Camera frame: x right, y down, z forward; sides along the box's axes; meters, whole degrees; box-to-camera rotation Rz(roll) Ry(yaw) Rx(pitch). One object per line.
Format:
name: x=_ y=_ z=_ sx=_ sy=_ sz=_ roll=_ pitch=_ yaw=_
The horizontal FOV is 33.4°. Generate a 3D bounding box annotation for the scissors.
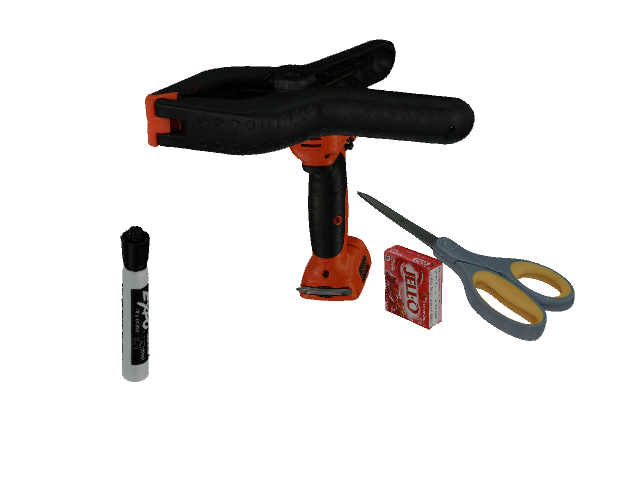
scissors: x=0.119 y=0.009 z=0.839 sx=0.096 sy=0.016 sz=0.202 roll=-10 pitch=39 yaw=-29

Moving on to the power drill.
power drill: x=0.013 y=-0.053 z=0.976 sx=0.057 sy=0.188 sz=0.184 roll=1 pitch=22 yaw=14

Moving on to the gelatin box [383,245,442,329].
gelatin box: x=0.115 y=0.057 z=1.331 sx=0.073 sy=0.089 sz=0.030 roll=23 pitch=36 yaw=40

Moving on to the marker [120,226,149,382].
marker: x=-0.126 y=0.044 z=0.725 sx=0.020 sy=0.121 sz=0.020 roll=5 pitch=32 yaw=-3

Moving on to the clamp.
clamp: x=-0.012 y=-0.081 z=0.594 sx=0.171 sy=0.039 sz=0.120 roll=-3 pitch=24 yaw=-11
